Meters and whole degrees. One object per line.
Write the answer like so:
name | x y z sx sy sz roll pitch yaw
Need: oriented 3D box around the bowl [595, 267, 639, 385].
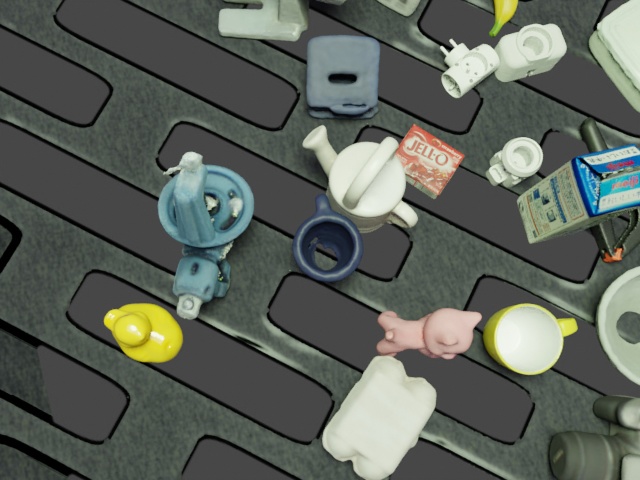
bowl | 0.447 0.120 0.782 0.167 0.074 0.167 0 80 -2

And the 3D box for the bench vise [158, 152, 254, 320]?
bench vise | -0.139 -0.012 0.712 0.121 0.219 0.207 -9 80 -3

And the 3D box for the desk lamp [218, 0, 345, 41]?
desk lamp | -0.049 -0.365 0.781 0.203 0.213 0.118 2 80 -1

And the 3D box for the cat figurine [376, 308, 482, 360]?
cat figurine | 0.142 0.123 0.750 0.128 0.118 0.067 -1 80 -2

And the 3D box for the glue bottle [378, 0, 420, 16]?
glue bottle | 0.118 -0.391 0.812 0.078 0.173 0.037 33 81 4

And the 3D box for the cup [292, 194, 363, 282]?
cup | 0.007 0.003 0.778 0.091 0.095 0.118 -8 80 -3

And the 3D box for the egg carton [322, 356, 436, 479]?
egg carton | 0.080 0.234 0.752 0.107 0.069 0.150 35 81 4

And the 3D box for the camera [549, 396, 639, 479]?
camera | 0.379 0.273 0.740 0.137 0.101 0.143 8 80 0

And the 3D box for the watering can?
watering can | 0.053 -0.078 0.743 0.173 0.194 0.101 17 80 1

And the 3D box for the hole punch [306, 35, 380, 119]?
hole punch | 0.034 -0.231 0.822 0.108 0.091 0.101 0 80 -2

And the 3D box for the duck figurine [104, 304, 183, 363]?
duck figurine | -0.235 0.122 0.753 0.104 0.086 0.077 28 80 3
